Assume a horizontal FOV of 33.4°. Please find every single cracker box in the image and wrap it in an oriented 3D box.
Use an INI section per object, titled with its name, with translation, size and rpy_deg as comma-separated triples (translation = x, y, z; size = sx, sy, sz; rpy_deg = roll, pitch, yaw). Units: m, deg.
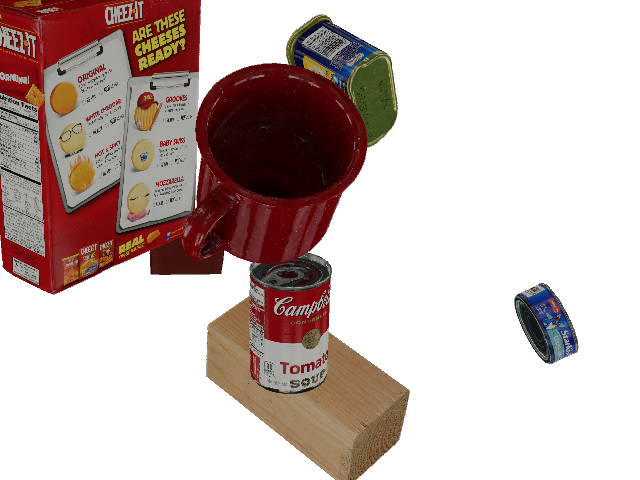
[cracker box]
translation = -0.172, -0.087, 0.831
size = 0.072, 0.214, 0.163
rpy_deg = 20, 30, 31

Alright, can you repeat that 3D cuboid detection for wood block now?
[wood block]
translation = -0.017, 0.151, 1.131
size = 0.206, 0.090, 0.090
rpy_deg = 34, 49, 27

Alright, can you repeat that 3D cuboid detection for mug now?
[mug]
translation = -0.034, -0.031, 0.598
size = 0.093, 0.117, 0.082
rpy_deg = 37, -29, 10

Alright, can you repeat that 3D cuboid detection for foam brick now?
[foam brick]
translation = -0.144, 0.002, 1.145
size = 0.078, 0.051, 0.053
rpy_deg = 0, 25, -10

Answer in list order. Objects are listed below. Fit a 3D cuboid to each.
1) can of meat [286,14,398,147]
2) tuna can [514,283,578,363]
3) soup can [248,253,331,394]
[can of meat]
translation = 0.022, -0.145, 0.982
size = 0.057, 0.102, 0.084
rpy_deg = -39, 53, -20
[tuna can]
translation = 0.248, 0.092, 1.181
size = 0.033, 0.086, 0.086
rpy_deg = -24, 2, -5
[soup can]
translation = -0.026, 0.069, 0.895
size = 0.068, 0.102, 0.068
rpy_deg = 1, 25, -1
